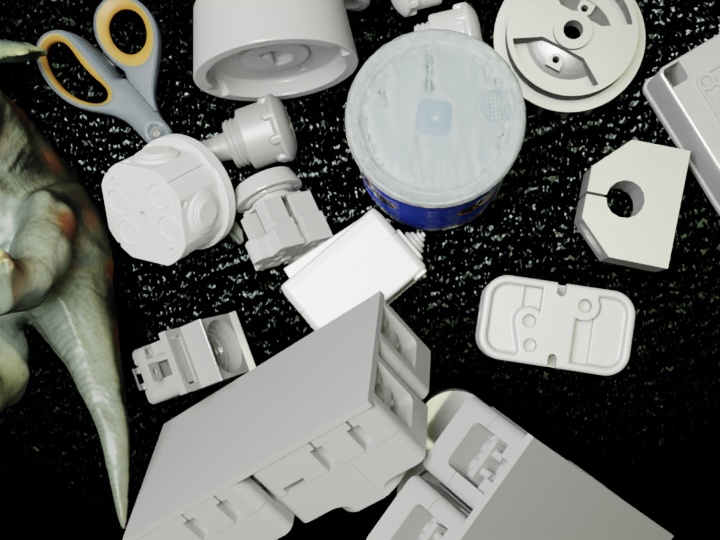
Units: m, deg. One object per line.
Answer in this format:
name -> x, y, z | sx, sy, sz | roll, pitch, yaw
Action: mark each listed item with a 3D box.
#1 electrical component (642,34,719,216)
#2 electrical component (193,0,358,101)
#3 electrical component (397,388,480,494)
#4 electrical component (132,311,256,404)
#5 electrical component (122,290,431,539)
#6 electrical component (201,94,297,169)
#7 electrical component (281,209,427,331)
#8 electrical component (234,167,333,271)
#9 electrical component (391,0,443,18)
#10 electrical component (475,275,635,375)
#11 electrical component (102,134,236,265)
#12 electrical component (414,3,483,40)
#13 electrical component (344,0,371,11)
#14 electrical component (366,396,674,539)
electrical component -> 0.263, -0.107, 0.707 | 0.109, 0.056, 0.108 | -30, 85, 1
electrical component -> -0.058, -0.158, 0.706 | 0.108, 0.108, 0.060 | -8, 80, 3
electrical component -> 0.050, 0.145, 0.694 | 0.052, 0.073, 0.138 | 15, 87, 4
electrical component -> -0.112, 0.059, 0.713 | 0.064, 0.081, 0.042 | -22, 85, 24
electrical component -> -0.046, 0.107, 0.655 | 0.186, 0.105, 0.060 | -32, 114, 23
electrical component -> -0.076, -0.089, 0.731 | 0.062, 0.048, 0.048 | -19, 86, 4
electrical component -> 0.000, 0.000, 0.713 | 0.096, 0.061, 0.061 | -40, 85, 0
electrical component -> -0.055, -0.036, 0.722 | 0.066, 0.048, 0.055 | -15, 75, -39
electrical component -> 0.050, -0.202, 0.732 | 0.062, 0.048, 0.048 | -14, 86, -4
electrical component -> 0.125, 0.036, 0.704 | 0.095, 0.059, 0.053 | 8, 87, 4
electrical component -> -0.127, -0.045, 0.711 | 0.080, 0.051, 0.080 | 16, 122, 28
electrical component -> 0.052, -0.152, 0.729 | 0.062, 0.048, 0.048 | -11, 86, 9
electrical component -> -0.051, -0.231, 0.735 | 0.138, 0.052, 0.073 | 15, 88, 4
electrical component -> 0.098, 0.159, 0.644 | 0.105, 0.186, 0.060 | -54, 42, -1
